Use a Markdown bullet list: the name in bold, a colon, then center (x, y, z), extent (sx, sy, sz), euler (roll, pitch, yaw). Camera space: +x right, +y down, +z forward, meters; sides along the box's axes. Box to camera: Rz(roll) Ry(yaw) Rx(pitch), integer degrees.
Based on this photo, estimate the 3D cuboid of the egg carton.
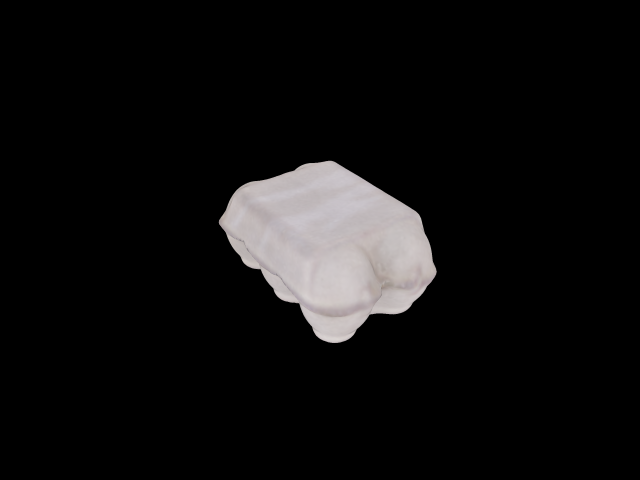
- **egg carton**: center (0.004, 0.001, 0.400), extent (0.107, 0.069, 0.149), euler (-22, 39, -30)
